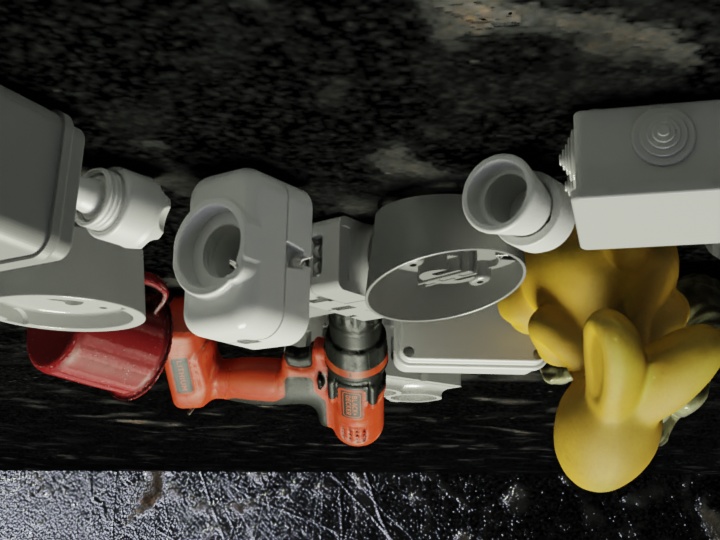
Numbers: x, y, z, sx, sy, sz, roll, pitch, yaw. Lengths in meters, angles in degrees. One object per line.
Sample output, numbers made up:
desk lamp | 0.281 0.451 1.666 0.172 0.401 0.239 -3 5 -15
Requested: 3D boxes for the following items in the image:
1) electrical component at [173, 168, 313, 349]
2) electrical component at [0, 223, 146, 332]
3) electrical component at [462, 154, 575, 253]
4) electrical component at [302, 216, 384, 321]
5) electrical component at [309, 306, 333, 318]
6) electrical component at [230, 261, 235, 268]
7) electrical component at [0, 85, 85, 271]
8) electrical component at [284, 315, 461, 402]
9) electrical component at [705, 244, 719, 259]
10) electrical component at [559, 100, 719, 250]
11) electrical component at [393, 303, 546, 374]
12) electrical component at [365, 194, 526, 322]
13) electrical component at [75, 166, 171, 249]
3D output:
electrical component | -0.067 -0.007 0.617 0.054 0.095 0.059 -9 162 35
electrical component | -0.197 0.001 0.721 0.108 0.060 0.108 1 165 0
electrical component | 0.090 -0.036 0.598 0.045 0.045 0.055 -10 162 36
electrical component | 0.000 0.000 0.725 0.056 0.050 0.089 -11 161 37
electrical component | -0.041 0.016 0.806 0.078 0.040 0.040 -13 160 41
electrical component | -0.071 -0.002 0.735 0.048 0.048 0.062 -6 157 24
electrical component | -0.199 -0.040 0.538 0.113 0.078 0.057 -8 160 31
electrical component | 0.012 0.086 1.019 0.150 0.061 0.089 12 161 -35
electrical component | 0.243 -0.017 0.672 0.046 0.040 0.040 22 155 -38
electrical component | 0.153 -0.047 0.543 0.100 0.048 0.099 -3 165 14
electrical component | 0.081 0.037 0.805 0.113 0.078 0.057 1 168 -1
electrical component | 0.053 -0.008 0.665 0.099 0.064 0.099 1 165 0
electrical component | -0.142 -0.038 0.607 0.043 0.043 0.062 -11 159 39
